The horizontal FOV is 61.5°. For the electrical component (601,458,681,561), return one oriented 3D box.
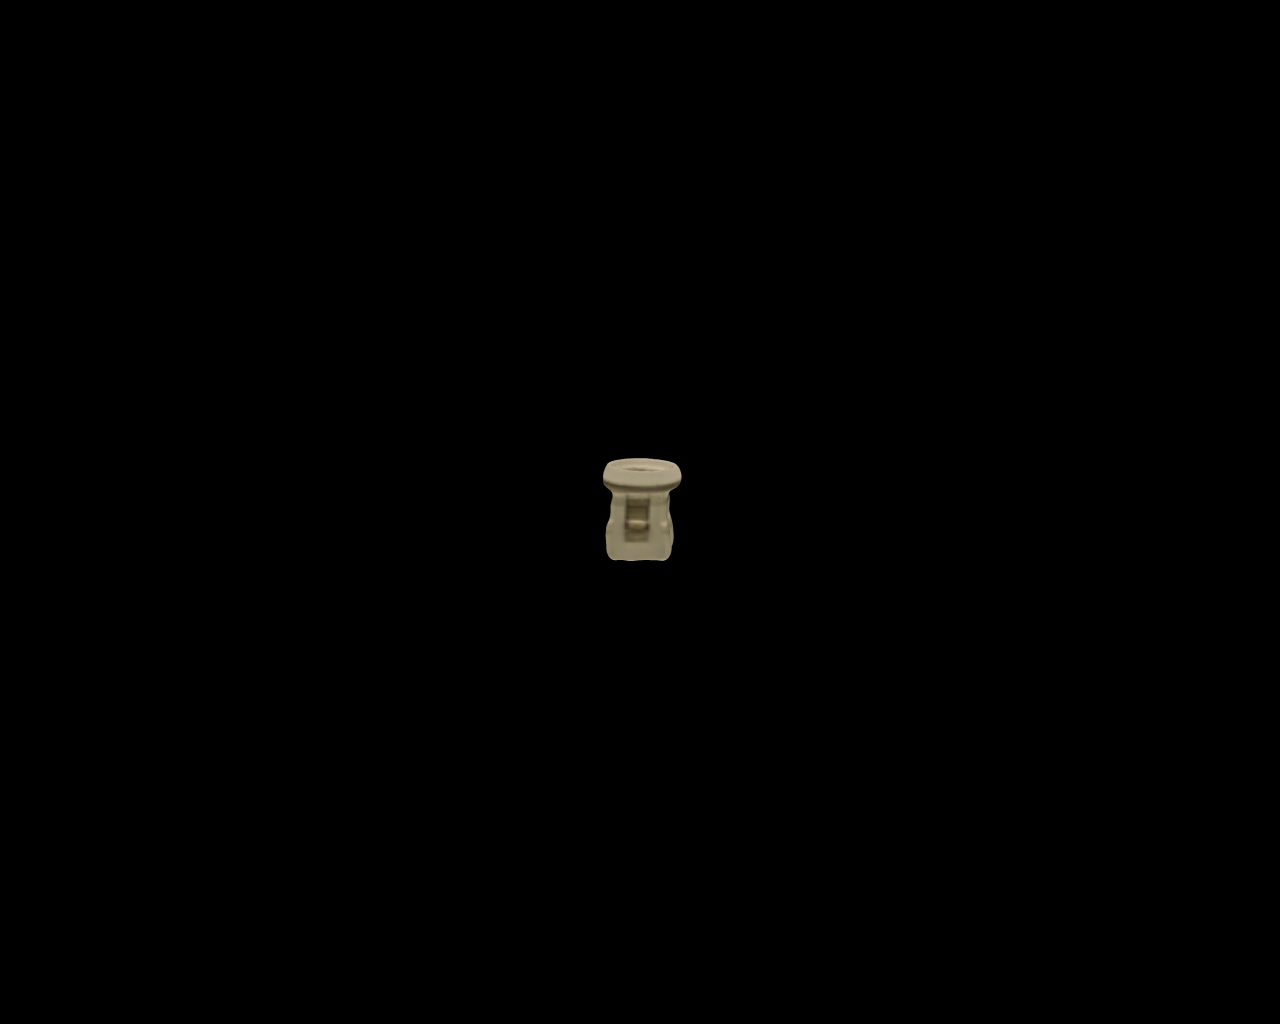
[{"bbox_3d":[0.001,-0.003,0.650,0.048,0.055,0.066,1,11,4],"label":"electrical component"}]
